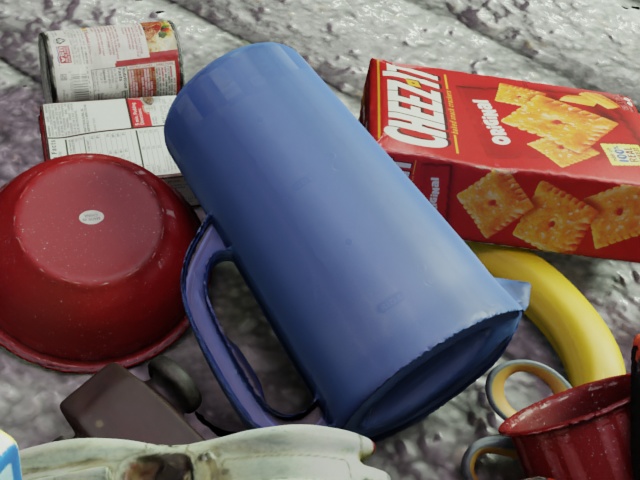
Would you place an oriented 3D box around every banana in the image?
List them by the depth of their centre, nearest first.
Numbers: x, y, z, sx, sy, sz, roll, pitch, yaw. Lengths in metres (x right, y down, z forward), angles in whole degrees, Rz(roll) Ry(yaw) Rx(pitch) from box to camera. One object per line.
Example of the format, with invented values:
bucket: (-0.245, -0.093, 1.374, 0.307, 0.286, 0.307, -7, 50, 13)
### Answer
banana: (0.152, 0.053, 0.722, 0.069, 0.037, 0.198, -11, 49, -20)

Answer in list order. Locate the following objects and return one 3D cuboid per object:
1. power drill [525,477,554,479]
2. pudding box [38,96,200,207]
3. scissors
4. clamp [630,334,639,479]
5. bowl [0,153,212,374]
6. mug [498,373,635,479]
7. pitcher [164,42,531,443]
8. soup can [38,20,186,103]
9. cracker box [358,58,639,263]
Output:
power drill: (0.089, 0.213, 0.498, 0.187, 0.057, 0.184, -31, 91, -51)
pudding box: (-0.145, -0.062, 0.782, 0.113, 0.039, 0.090, -7, 50, -13)
scissors: (0.182, 0.118, 0.654, 0.201, 0.016, 0.096, -2, 77, -11)
clamp: (0.212, 0.145, 0.539, 0.164, 0.036, 0.210, -36, 92, -17)
bowl: (-0.147, 0.001, 0.680, 0.162, 0.055, 0.162, 5, 59, -9)
mug: (0.167, 0.124, 0.598, 0.117, 0.093, 0.081, -20, 87, -30)
pitcher: (-0.004, 0.001, 0.653, 0.149, 0.145, 0.243, -1, 49, -53)
soup can: (-0.161, -0.132, 0.826, 0.102, 0.068, 0.068, -9, 48, -18)
cracker box: (0.136, -0.064, 0.788, 0.213, 0.072, 0.164, 8, 31, -2)
